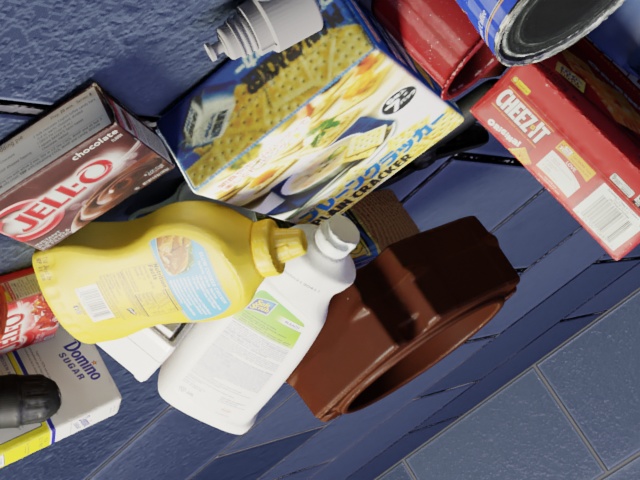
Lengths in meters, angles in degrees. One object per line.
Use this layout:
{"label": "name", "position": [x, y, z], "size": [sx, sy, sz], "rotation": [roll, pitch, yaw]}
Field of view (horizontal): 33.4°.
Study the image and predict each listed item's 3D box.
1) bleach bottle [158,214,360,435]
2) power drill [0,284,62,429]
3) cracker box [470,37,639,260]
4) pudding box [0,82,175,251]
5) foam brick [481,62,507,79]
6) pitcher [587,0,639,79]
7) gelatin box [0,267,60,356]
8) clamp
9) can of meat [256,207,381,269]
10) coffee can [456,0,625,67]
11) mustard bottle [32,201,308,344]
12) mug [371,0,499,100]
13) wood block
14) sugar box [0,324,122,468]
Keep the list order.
{"label": "bleach bottle", "position": [-0.040, 0.067, 0.891], "size": [0.102, 0.068, 0.251], "rotation": [28, 132, -18]}
{"label": "power drill", "position": [-0.272, 0.095, 0.775], "size": [0.184, 0.057, 0.188], "rotation": [-4, 147, -24]}
{"label": "cracker box", "position": [0.230, -0.098, 0.883], "size": [0.072, 0.164, 0.213], "rotation": [-46, 177, 33]}
{"label": "pudding box", "position": [-0.162, -0.044, 0.685], "size": [0.113, 0.039, 0.090], "rotation": [-34, 161, 6]}
{"label": "foam brick", "position": [0.115, -0.157, 0.817], "size": [0.078, 0.053, 0.051], "rotation": [-14, 155, -41]}
{"label": "pitcher", "position": [0.312, -0.232, 0.808], "size": [0.144, 0.149, 0.243], "rotation": [-13, 150, -44]}
{"label": "gelatin box", "position": [-0.238, 0.058, 0.833], "size": [0.073, 0.030, 0.089], "rotation": [-18, 156, -36]}
{"label": "clamp", "position": [0.096, -0.091, 0.974], "size": [0.171, 0.039, 0.120], "rotation": [-26, 160, -17]}
{"label": "can of meat", "position": [-0.006, 0.001, 0.949], "size": [0.083, 0.102, 0.058], "rotation": [-18, 156, -41]}
{"label": "coffee can", "position": [0.103, -0.183, 0.594], "size": [0.102, 0.140, 0.103], "rotation": [-28, 161, -11]}
{"label": "mustard bottle", "position": [-0.102, 0.019, 0.769], "size": [0.192, 0.058, 0.096], "rotation": [-11, 125, 15]}
{"label": "mug", "position": [0.091, -0.160, 0.703], "size": [0.093, 0.081, 0.117], "rotation": [-38, 169, -25]}
{"label": "wood block", "position": [0.010, 0.048, 1.109], "size": [0.090, 0.090, 0.206], "rotation": [-11, 152, -48]}
{"label": "sugar box", "position": [-0.266, 0.137, 0.893], "size": [0.176, 0.093, 0.048], "rotation": [-22, 160, -27]}
